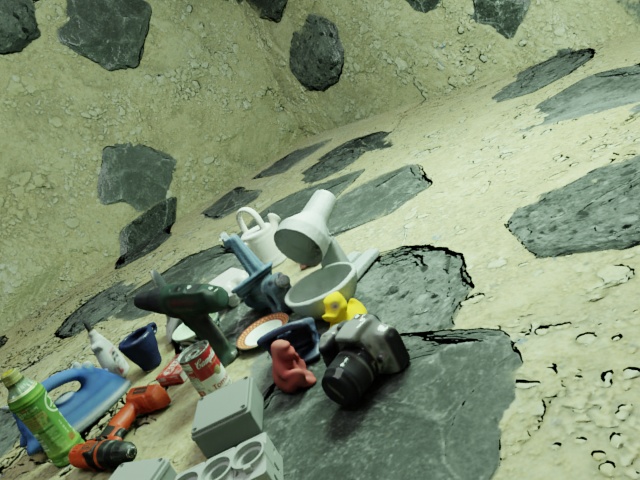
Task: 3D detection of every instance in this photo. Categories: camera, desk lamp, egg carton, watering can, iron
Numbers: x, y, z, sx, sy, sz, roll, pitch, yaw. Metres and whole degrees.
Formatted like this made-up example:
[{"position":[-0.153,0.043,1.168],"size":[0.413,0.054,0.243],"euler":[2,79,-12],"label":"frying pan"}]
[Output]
[{"position":[0.047,0.190,0.920],"size":[0.142,0.101,0.137],"euler":[-10,24,44],"label":"camera"},{"position":[0.012,0.005,1.320],"size":[0.117,0.214,0.204],"euler":[-11,23,42],"label":"desk lamp"},{"position":[-0.244,0.130,1.589],"size":[0.107,0.069,0.150],"euler":[-35,19,-24],"label":"egg carton"},{"position":[-0.181,-0.015,1.702],"size":[0.100,0.194,0.173],"euler":[-19,19,25],"label":"watering can"},{"position":[-0.570,0.356,1.295],"size":[0.259,0.142,0.118],"euler":[-39,21,-34],"label":"iron"}]

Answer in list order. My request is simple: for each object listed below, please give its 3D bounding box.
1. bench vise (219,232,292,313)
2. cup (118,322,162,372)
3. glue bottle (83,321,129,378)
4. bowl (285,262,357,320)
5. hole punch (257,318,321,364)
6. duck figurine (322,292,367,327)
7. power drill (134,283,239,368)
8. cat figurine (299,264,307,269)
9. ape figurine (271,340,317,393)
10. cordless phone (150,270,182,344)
[{"position":[-0.143,0.069,1.357],"size":[0.206,0.220,0.122],"euler":[-14,21,36],"label":"bench vise"},{"position":[-0.428,0.268,1.420],"size":[0.091,0.095,0.118],"euler":[-17,20,30],"label":"cup"},{"position":[-0.542,0.276,1.435],"size":[0.037,0.173,0.078],"euler":[-27,17,1],"label":"glue bottle"},{"position":[0.013,0.120,1.219],"size":[0.167,0.075,0.167],"euler":[-25,17,8],"label":"bowl"},{"position":[-0.060,0.188,1.102],"size":[0.108,0.091,0.101],"euler":[-25,17,8],"label":"hole punch"},{"position":[0.041,0.139,1.103],"size":[0.077,0.086,0.105],"euler":[-12,23,41],"label":"duck figurine"},{"position":[-0.276,0.183,1.242],"size":[0.229,0.209,0.076],"euler":[-18,20,28],"label":"power drill"},{"position":[-0.038,0.001,1.572],"size":[0.067,0.118,0.128],"euler":[-20,18,22],"label":"cat figurine"},{"position":[-0.056,0.217,1.009],"size":[0.076,0.092,0.078],"euler":[-21,18,20],"label":"ape figurine"},{"position":[-0.399,0.171,1.504],"size":[0.094,0.185,0.147],"euler":[-32,18,-16],"label":"cordless phone"}]
